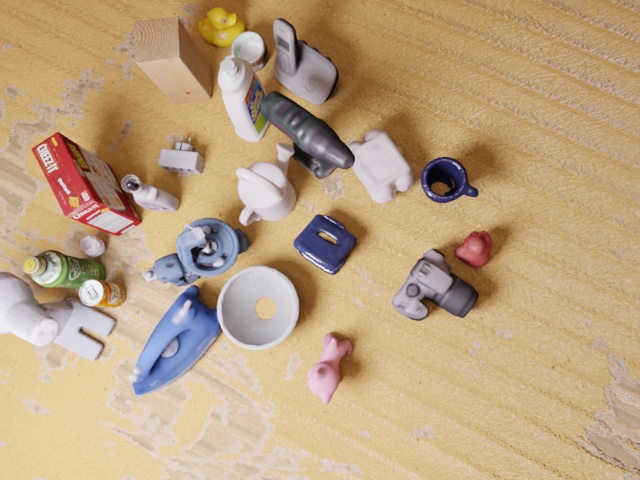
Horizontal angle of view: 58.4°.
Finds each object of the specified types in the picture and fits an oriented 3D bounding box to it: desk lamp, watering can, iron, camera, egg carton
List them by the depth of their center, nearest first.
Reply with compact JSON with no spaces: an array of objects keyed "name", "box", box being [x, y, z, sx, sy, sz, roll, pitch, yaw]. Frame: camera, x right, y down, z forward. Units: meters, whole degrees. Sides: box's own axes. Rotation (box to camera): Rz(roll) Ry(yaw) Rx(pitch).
[{"name":"camera","box":[0.231,0.106,1.121,0.136,0.101,0.143,34,86,10]},{"name":"desk lamp","box":[-0.553,0.155,1.137,0.203,0.213,0.118,23,84,9]},{"name":"iron","box":[-0.308,0.215,1.139,0.118,0.141,0.258,37,86,10]},{"name":"watering can","box":[-0.110,-0.112,1.143,0.101,0.194,0.173,9,82,8]},{"name":"egg carton","box":[0.125,-0.155,1.189,0.107,0.069,0.150,-34,79,0]}]

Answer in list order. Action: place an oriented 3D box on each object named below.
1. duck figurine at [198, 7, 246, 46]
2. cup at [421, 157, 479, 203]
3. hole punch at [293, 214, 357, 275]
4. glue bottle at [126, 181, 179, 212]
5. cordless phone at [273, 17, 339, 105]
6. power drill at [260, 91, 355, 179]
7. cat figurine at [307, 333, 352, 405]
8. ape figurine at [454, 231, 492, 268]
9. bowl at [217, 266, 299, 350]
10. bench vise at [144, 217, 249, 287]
[{"name":"duck figurine","box":[-0.224,-0.482,1.268,0.104,0.086,0.077,1,81,6]},{"name":"cup","box":[0.259,-0.107,1.155,0.117,0.095,0.092,23,84,9]},{"name":"hole punch","box":[0.011,0.004,1.165,0.108,0.091,0.101,33,86,10]},{"name":"glue bottle","box":[-0.354,-0.093,1.176,0.078,0.173,0.037,6,82,7]},{"name":"cordless phone","box":[-0.035,-0.371,1.181,0.147,0.185,0.094,33,86,10]},{"name":"power drill","box":[-0.015,-0.195,1.139,0.229,0.208,0.075,40,87,10]},{"name":"cat figurine","box":[0.014,0.248,1.113,0.067,0.118,0.128,17,83,9]},{"name":"ape figurine","box":[0.306,0.015,1.132,0.077,0.092,0.076,-14,80,4]},{"name":"bowl","box":[-0.119,0.139,1.166,0.167,0.075,0.167,-1,81,6]},{"name":"bench vise","box":[-0.250,0.036,1.122,0.207,0.220,0.121,-43,79,-2]}]
